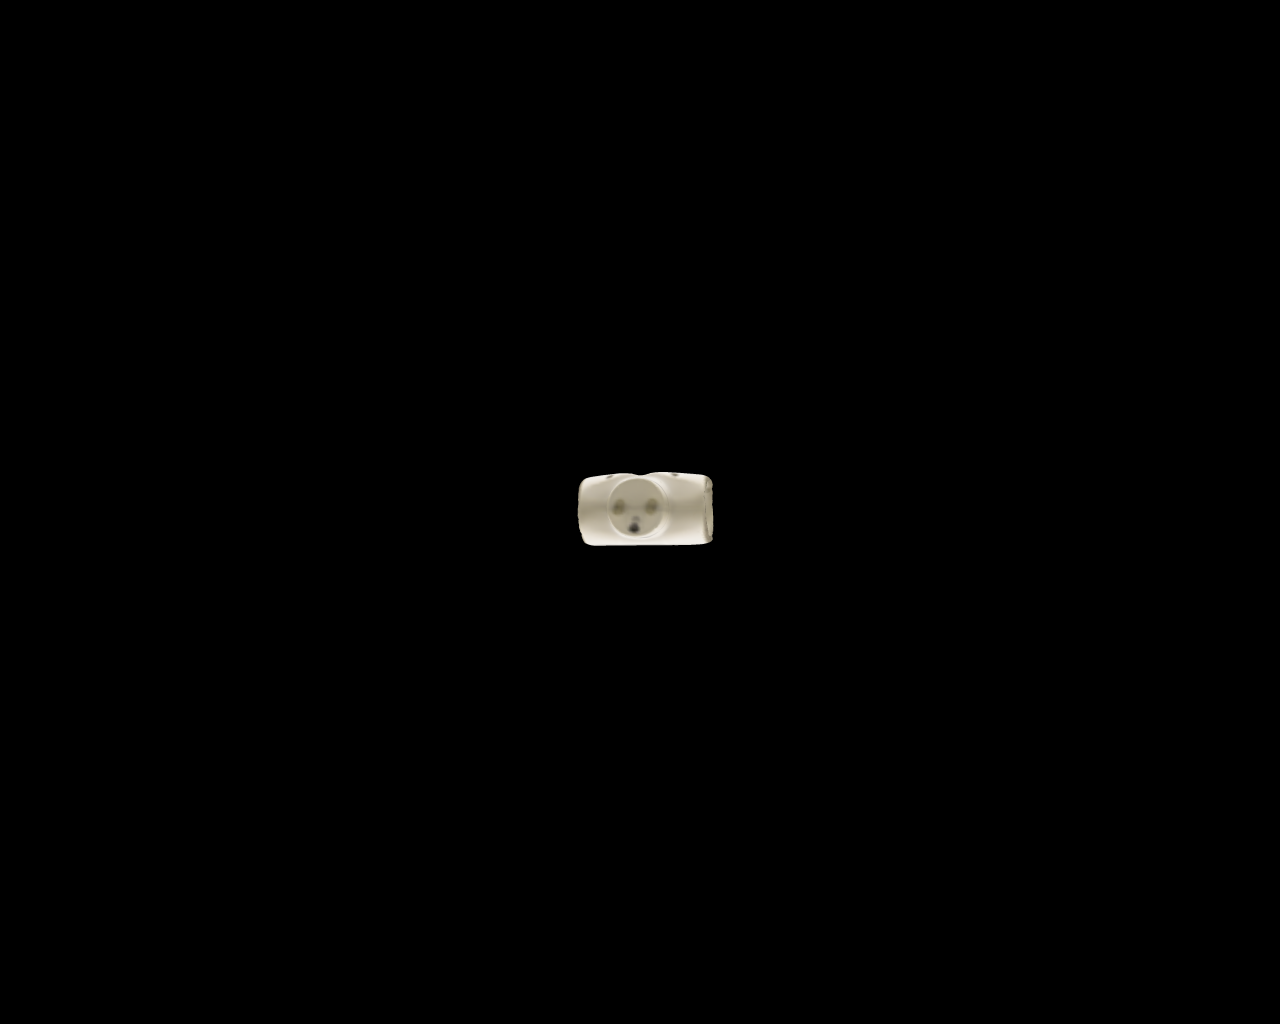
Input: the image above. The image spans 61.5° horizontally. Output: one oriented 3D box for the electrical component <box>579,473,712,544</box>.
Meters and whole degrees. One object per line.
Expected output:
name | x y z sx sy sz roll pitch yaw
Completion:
electrical component | 0.001 -0.003 0.650 0.077 0.043 0.079 -1 -3 11
